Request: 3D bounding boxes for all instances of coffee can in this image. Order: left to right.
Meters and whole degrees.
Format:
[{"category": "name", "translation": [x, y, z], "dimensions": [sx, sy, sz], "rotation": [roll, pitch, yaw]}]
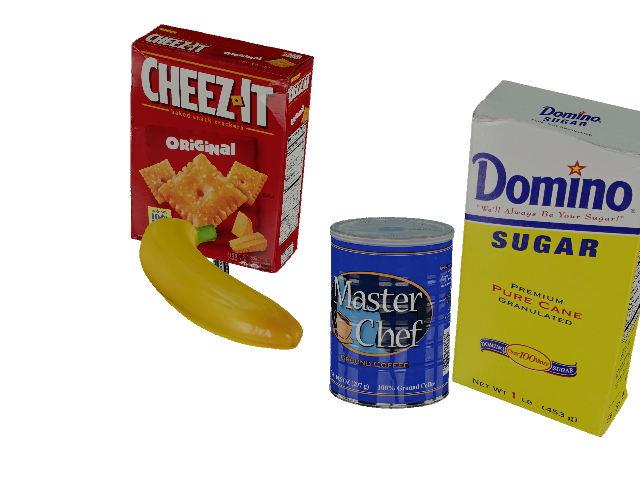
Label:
[{"category": "coffee can", "translation": [0.058, 0.057, 0.892], "dimensions": [0.103, 0.140, 0.103], "rotation": [0, 10, 0]}]

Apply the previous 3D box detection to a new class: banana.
[{"category": "banana", "translation": [-0.075, 0.020, 0.680], "dimensions": [0.069, 0.037, 0.198], "rotation": [-8, 24, -19]}]

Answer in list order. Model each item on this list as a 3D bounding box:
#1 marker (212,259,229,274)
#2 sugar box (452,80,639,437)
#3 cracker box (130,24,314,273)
[{"category": "marker", "translation": [-0.113, 0.021, 1.212], "dimensions": [0.020, 0.121, 0.020], "rotation": [1, 33, -1]}, {"category": "sugar box", "translation": [0.121, 0.012, 0.555], "dimensions": [0.093, 0.176, 0.048], "rotation": [18, 41, 26]}, {"category": "cracker box", "translation": [-0.101, -0.086, 1.046], "dimensions": [0.164, 0.214, 0.072], "rotation": [14, 31, 15]}]
